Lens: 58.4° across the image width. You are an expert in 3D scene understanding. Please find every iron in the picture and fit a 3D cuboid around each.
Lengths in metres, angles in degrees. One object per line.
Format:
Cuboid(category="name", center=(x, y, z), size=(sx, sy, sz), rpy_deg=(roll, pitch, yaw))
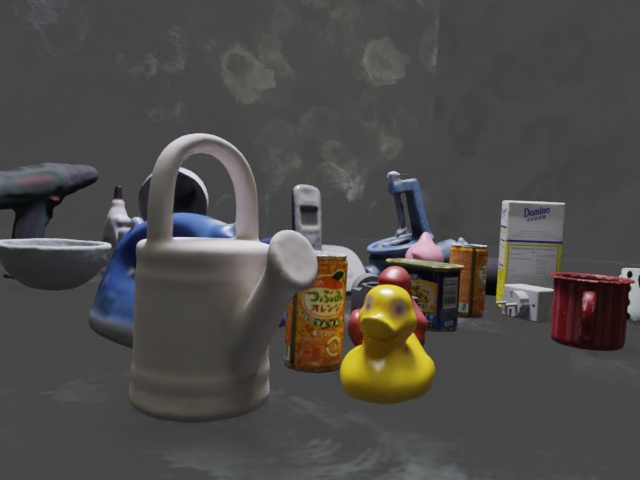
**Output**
Cuboid(category="iron", center=(-0.159, 0.035, 0.597), size=(0.257, 0.141, 0.119), rpy_deg=(5, 4, 33))

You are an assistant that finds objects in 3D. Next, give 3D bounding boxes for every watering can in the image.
Cuboid(category="watering can", center=(-0.076, 0.021, 0.413), size=(0.172, 0.194, 0.101), rpy_deg=(4, 3, 19))

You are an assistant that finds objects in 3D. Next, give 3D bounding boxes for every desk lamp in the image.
Cuboid(category="desk lamp", center=(-0.269, -0.031, 1.078), size=(0.118, 0.213, 0.203), rpy_deg=(2, 3, -9))

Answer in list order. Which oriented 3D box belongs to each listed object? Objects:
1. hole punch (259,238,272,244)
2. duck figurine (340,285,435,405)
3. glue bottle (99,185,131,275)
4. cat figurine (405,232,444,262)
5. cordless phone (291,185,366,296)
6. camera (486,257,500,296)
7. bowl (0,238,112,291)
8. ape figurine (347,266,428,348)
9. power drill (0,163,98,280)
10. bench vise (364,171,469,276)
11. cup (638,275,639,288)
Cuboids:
Cuboid(category="hole punch", center=(-0.119, 0.038, 1.070), size=(0.100, 0.091, 0.109), rpy_deg=(5, 3, 32))
Cuboid(category="duck figurine", center=(0.057, 0.079, 0.473), size=(0.077, 0.086, 0.105), rpy_deg=(4, 3, 25))
Cuboid(category="glue bottle", center=(-0.384, -0.017, 1.087), size=(0.077, 0.173, 0.037), rpy_deg=(5, 4, 40))
Cuboid(category="cat figurine", center=(0.189, 0.046, 0.946), size=(0.128, 0.118, 0.067), rpy_deg=(1, 3, -29))
Cuboid(category="cordless phone", center=(0.009, 0.003, 0.951), size=(0.148, 0.185, 0.093), rpy_deg=(1, 4, -36))
Cuboid(category="camera", center=(0.341, 0.057, 1.049), size=(0.136, 0.101, 0.143), rpy_deg=(3, 3, 5))
Cuboid(category="bowl", center=(-0.419, 0.039, 0.906), size=(0.167, 0.075, 0.167), rpy_deg=(3, 3, 0))
Cuboid(category="ape figurine", center=(0.070, 0.072, 0.573), size=(0.077, 0.092, 0.076), rpy_deg=(4, 3, 27))
Cuboid(category="power drill", center=(-0.495, -0.037, 1.021), size=(0.075, 0.208, 0.230), rpy_deg=(4, 3, 26))
Cuboid(category="bench vise", center=(0.172, -0.010, 1.042), size=(0.208, 0.220, 0.121), rpy_deg=(1, 4, -38))
Cuboid(category="cup", center=(0.446, 0.082, 0.714), size=(0.118, 0.095, 0.091), rpy_deg=(2, 3, -16))
